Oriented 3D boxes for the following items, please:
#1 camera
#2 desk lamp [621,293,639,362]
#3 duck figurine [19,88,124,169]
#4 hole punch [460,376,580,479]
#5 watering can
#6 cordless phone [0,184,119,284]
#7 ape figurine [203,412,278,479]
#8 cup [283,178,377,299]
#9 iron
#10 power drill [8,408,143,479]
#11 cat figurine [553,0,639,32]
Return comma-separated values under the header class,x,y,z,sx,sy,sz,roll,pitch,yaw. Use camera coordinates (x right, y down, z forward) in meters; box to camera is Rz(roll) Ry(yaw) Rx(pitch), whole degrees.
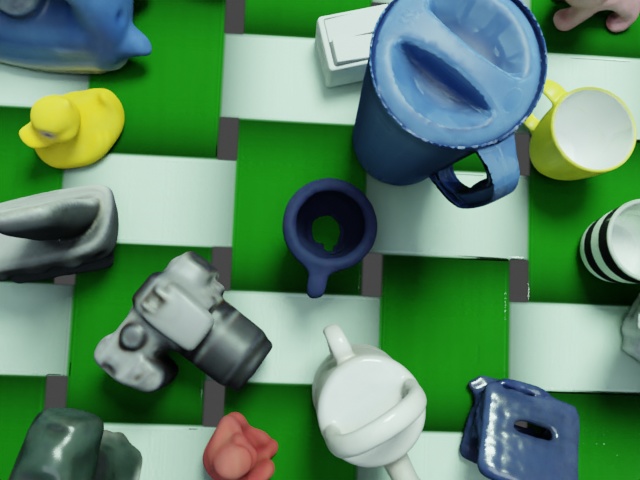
class,x,y,z,sx,sy,sz,roll,pitch,yaw
camera,-0.128,0.101,0.571,0.137,0.100,0.143,38,85,0
desk lamp,0.387,0.081,0.545,0.203,0.213,0.118,34,85,0
duck figurine,-0.258,-0.123,0.589,0.104,0.086,0.077,-35,88,-5
hole punch,0.207,0.199,0.587,0.108,0.091,0.101,16,85,-2
watering can,0.051,0.161,0.529,0.173,0.194,0.101,42,85,1
cordless phone,-0.276,-0.012,0.530,0.147,0.185,0.094,-15,86,-4
ape figurine,-0.083,0.214,0.569,0.076,0.092,0.078,-16,86,-4
cup,0.005,0.002,0.589,0.091,0.095,0.118,12,85,-2
iron,-0.306,-0.246,0.568,0.258,0.141,0.119,-1,85,-3
power drill,-0.225,0.256,0.499,0.075,0.208,0.230,10,85,-2
cat figurine,0.306,-0.279,0.617,0.128,0.117,0.067,-4,86,-3
